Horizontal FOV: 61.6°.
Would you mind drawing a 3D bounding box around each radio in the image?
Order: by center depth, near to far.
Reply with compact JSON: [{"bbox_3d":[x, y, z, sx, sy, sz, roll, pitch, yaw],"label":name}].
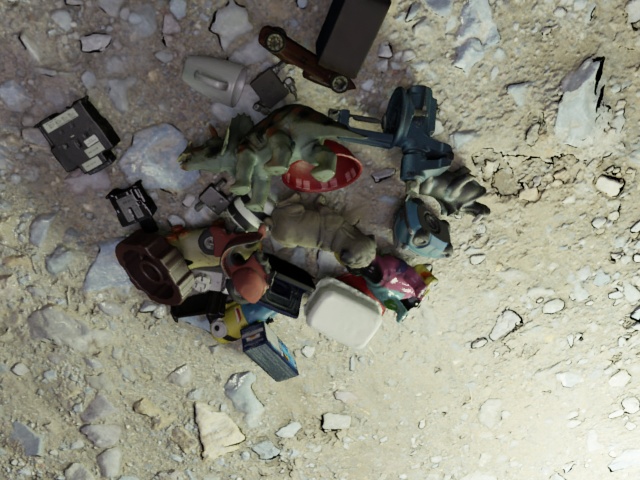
[{"bbox_3d":[0.048,-0.360,0.911,0.073,0.230,0.131,21,114,-11],"label":"radio"}]

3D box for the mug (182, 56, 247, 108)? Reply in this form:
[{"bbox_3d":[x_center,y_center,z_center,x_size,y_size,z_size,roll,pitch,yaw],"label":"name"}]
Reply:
[{"bbox_3d":[-0.202,-0.297,0.994,0.107,0.109,0.080,20,117,1],"label":"mug"}]

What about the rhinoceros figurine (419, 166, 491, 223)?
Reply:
[{"bbox_3d":[0.279,-0.101,1.131,0.190,0.073,0.112,24,110,-13],"label":"rhinoceros figurine"}]

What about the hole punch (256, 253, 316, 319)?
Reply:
[{"bbox_3d":[-0.080,0.100,1.173,0.142,0.116,0.092,23,106,-17],"label":"hole punch"}]

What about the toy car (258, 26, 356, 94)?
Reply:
[{"bbox_3d":[-0.024,-0.329,0.997,0.202,0.089,0.053,28,109,-17],"label":"toy car"}]

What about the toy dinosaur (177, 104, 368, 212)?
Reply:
[{"bbox_3d":[-0.075,-0.176,0.963,0.405,0.192,0.131,-16,155,34],"label":"toy dinosaur"}]

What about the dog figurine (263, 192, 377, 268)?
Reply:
[{"bbox_3d":[0.000,-0.007,1.066,0.172,0.191,0.121,-17,125,-29],"label":"dog figurine"}]

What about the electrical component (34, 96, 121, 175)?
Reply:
[{"bbox_3d":[-0.463,-0.195,1.045,0.115,0.058,0.134,-24,115,9],"label":"electrical component"}]

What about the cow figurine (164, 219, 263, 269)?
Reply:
[{"bbox_3d":[-0.220,0.025,1.148,0.195,0.085,0.127,-6,117,2],"label":"cow figurine"}]

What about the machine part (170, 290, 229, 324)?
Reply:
[{"bbox_3d":[-0.274,0.152,1.213,0.139,0.084,0.039,-8,142,15],"label":"machine part"}]

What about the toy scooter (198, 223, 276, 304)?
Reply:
[{"bbox_3d":[-0.146,0.036,1.071,0.135,0.075,0.183,-27,106,13],"label":"toy scooter"}]

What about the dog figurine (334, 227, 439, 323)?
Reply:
[{"bbox_3d":[0.139,0.065,1.188,0.219,0.191,0.108,41,113,16],"label":"dog figurine"}]

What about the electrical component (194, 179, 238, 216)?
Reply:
[{"bbox_3d":[-0.219,-0.084,1.132,0.094,0.021,0.063,-42,111,14],"label":"electrical component"}]

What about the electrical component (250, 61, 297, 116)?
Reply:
[{"bbox_3d":[-0.090,-0.287,1.034,0.102,0.045,0.078,-30,115,9],"label":"electrical component"}]

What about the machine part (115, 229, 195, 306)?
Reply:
[{"bbox_3d":[-0.343,0.059,1.126,0.180,0.056,0.179,22,137,22],"label":"machine part"}]

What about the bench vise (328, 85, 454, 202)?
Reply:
[{"bbox_3d":[0.130,-0.198,1.028,0.241,0.129,0.223,9,89,-9],"label":"bench vise"}]

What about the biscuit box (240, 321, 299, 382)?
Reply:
[{"bbox_3d":[-0.113,0.260,1.233,0.063,0.059,0.202,-21,141,6],"label":"biscuit box"}]

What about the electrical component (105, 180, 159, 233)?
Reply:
[{"bbox_3d":[-0.382,-0.058,1.119,0.075,0.048,0.119,-17,113,4],"label":"electrical component"}]

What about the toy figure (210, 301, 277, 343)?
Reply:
[{"bbox_3d":[-0.167,0.177,1.224,0.180,0.082,0.089,-25,127,2],"label":"toy figure"}]

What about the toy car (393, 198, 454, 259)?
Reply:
[{"bbox_3d":[0.211,-0.011,1.160,0.161,0.109,0.103,28,136,-34],"label":"toy car"}]
